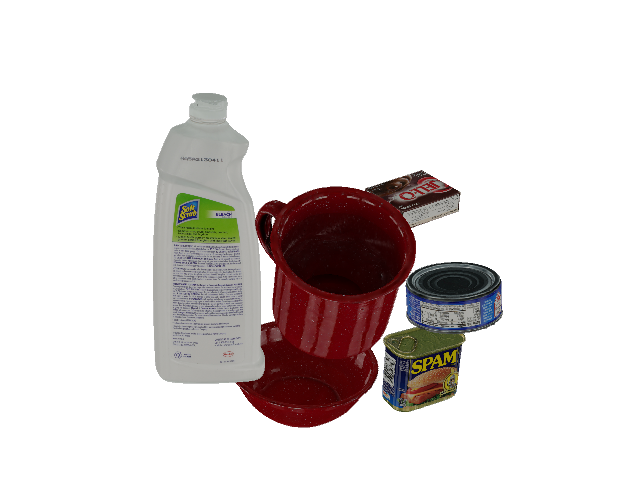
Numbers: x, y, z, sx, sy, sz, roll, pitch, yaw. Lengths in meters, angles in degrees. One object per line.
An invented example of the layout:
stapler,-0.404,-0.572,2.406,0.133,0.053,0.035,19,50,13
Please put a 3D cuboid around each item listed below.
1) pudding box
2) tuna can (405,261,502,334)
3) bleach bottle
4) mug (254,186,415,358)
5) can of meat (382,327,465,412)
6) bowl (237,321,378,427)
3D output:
pudding box,0.136,-0.060,1.578,0.113,0.039,0.090,-21,35,-28
tuna can,0.118,0.050,0.949,0.086,0.034,0.086,-4,21,1
bleach bottle,-0.093,-0.001,0.922,0.102,0.251,0.068,0,21,-13
mug,0.001,0.019,0.709,0.117,0.081,0.093,35,56,19
can of meat,0.126,0.158,1.329,0.101,0.084,0.058,-12,29,-28
bowl,-0.020,0.150,1.143,0.162,0.055,0.162,3,29,-2
